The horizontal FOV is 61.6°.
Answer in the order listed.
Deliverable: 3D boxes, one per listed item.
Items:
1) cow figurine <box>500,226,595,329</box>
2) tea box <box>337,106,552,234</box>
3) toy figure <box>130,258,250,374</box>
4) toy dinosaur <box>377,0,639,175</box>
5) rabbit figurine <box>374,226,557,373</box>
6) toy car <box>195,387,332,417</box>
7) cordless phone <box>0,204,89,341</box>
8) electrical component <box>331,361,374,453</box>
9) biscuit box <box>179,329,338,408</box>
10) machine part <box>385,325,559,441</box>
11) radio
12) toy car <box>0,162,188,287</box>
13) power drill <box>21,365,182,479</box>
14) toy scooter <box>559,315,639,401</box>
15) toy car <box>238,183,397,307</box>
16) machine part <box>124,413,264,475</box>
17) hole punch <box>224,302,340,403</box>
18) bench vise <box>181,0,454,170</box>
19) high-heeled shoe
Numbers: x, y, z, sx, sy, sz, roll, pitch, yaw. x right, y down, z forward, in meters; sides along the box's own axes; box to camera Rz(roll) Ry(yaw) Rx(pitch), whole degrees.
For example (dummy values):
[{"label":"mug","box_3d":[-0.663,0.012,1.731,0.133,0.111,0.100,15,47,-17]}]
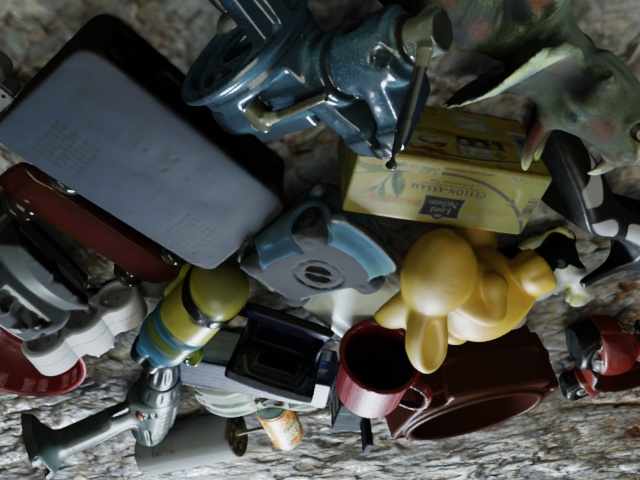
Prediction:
[{"label":"cow figurine","box_3d":[0.218,0.048,0.624,0.167,0.068,0.098,-23,125,14]},{"label":"tea box","box_3d":[0.105,-0.069,0.487,0.170,0.098,0.068,8,132,-7]},{"label":"toy figure","box_3d":[-0.151,0.092,0.626,0.180,0.089,0.082,-44,127,18]},{"label":"toy dinosaur","box_3d":[0.091,-0.200,0.356,0.404,0.131,0.192,31,125,-20]},{"label":"rabbit figurine","box_3d":[0.126,0.042,0.531,0.162,0.122,0.173,-46,147,11]},{"label":"toy car","box_3d":[-0.083,0.220,0.786,0.202,0.056,0.073,-7,134,4]},{"label":"cordless phone","box_3d":[-0.354,0.063,0.558,0.184,0.089,0.146,-33,133,-8]},{"label":"electrical component","box_3d":[0.045,0.243,0.771,0.048,0.119,0.074,6,136,-9]},{"label":"biscuit box","box_3d":[-0.081,0.169,0.715,0.203,0.059,0.062,11,132,1]},{"label":"machine part","box_3d":[0.192,0.198,0.717,0.201,0.087,0.201,-4,145,-14]},{"label":"radio","box_3d":[-0.146,-0.078,0.488,0.131,0.073,0.229,-34,128,26]},{"label":"toy car","box_3d":[-0.225,-0.017,0.555,0.089,0.053,0.202,-21,135,29]},{"label":"power drill","box_3d":[-0.297,0.241,0.753,0.207,0.086,0.231,-22,149,-27]},{"label":"toy scooter","box_3d":[0.408,0.160,0.736,0.135,0.075,0.183,-10,137,8]},{"label":"toy car","box_3d":[-0.001,-0.002,0.543,0.162,0.103,0.109,-21,131,40]},{"label":"machine part","box_3d":[-0.208,0.328,0.871,0.243,0.079,0.079,-15,133,13]},{"label":"hole punch","box_3d":[-0.048,0.134,0.644,0.142,0.092,0.115,15,170,0]},{"label":"bench vise","box_3d":[-0.037,-0.146,0.359,0.240,0.129,0.224,43,161,-34]},{"label":"high-heeled shoe","box_3d":[0.299,-0.056,0.535,0.145,0.086,0.248,-32,120,-3]}]
